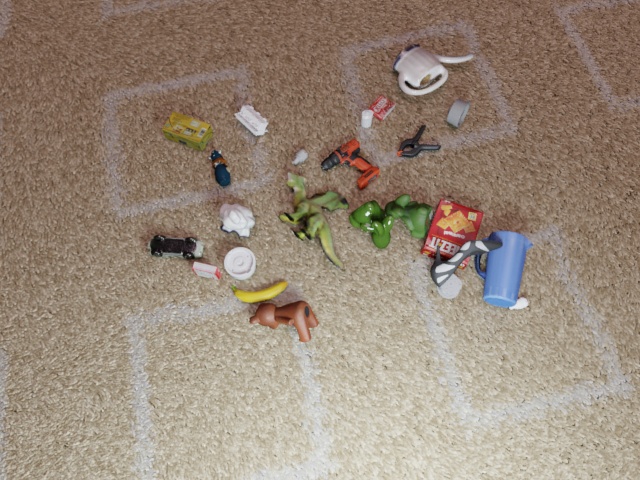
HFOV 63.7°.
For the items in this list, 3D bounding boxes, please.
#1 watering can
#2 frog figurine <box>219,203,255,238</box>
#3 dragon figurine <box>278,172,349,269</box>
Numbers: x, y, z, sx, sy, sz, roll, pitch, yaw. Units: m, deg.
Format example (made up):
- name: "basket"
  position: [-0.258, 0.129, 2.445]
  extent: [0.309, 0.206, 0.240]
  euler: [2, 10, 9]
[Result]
- name: "watering can"
  position: [0.451, -0.731, 2.143]
  extent: [0.350, 0.102, 0.227]
  euler: [-36, 70, -14]
- name: "frog figurine"
  position: [-0.299, -0.084, 1.826]
  extent: [0.138, 0.156, 0.124]
  euler: [35, 69, 14]
- name: "dragon figurine"
  position: [0.006, -0.094, 1.867]
  extent: [0.414, 0.119, 0.246]
  euler: [43, 65, 16]
